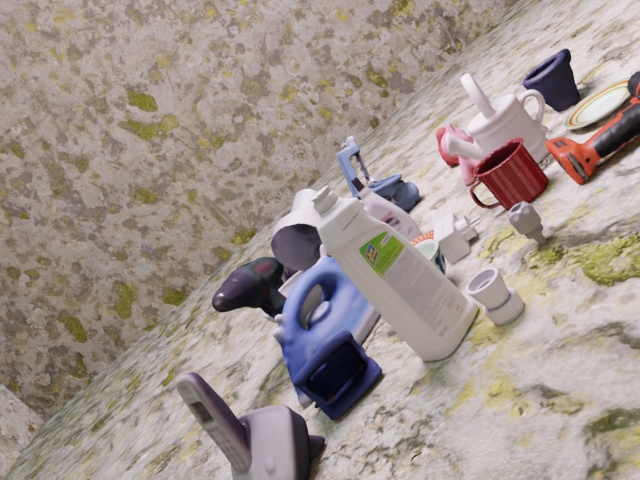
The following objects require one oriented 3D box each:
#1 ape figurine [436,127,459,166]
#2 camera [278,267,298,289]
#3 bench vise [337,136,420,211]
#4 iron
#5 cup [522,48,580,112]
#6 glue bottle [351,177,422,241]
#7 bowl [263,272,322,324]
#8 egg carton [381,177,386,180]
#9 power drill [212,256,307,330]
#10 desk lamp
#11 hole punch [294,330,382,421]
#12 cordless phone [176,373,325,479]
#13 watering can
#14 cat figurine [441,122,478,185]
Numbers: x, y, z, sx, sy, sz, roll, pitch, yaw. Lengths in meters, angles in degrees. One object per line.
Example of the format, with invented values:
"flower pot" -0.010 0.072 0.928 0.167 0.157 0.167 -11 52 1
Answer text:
"ape figurine" 0.304 -0.223 1.340 0.078 0.092 0.076 -44 11 -9
"camera" -0.061 0.083 1.398 0.143 0.101 0.136 -45 12 -15
"bench vise" 0.097 -0.111 1.287 0.208 0.220 0.121 -47 12 -23
"iron" -0.005 0.126 0.936 0.118 0.141 0.259 -29 17 48
"cup" 0.461 -0.304 1.104 0.118 0.095 0.091 -45 12 -15
"glue bottle" 0.118 -0.054 1.117 0.078 0.173 0.037 -41 12 4
"bowl" -0.037 0.128 1.217 0.167 0.075 0.167 -40 11 10
"egg carton" 0.157 -0.100 1.431 0.107 0.069 0.150 -41 11 4
"power drill" -0.086 0.126 1.040 0.075 0.208 0.229 -38 12 20
"desk lamp" 0.011 0.004 1.160 0.117 0.214 0.203 -36 13 28
"hole punch" 0.014 0.180 0.799 0.109 0.091 0.101 -44 11 -9
"cordless phone" -0.100 0.236 0.728 0.147 0.185 0.094 -32 15 42
"watering can" 0.303 -0.206 1.009 0.173 0.194 0.101 -41 11 4
"cat figurine" 0.291 -0.188 1.183 0.067 0.118 0.128 -38 12 20
